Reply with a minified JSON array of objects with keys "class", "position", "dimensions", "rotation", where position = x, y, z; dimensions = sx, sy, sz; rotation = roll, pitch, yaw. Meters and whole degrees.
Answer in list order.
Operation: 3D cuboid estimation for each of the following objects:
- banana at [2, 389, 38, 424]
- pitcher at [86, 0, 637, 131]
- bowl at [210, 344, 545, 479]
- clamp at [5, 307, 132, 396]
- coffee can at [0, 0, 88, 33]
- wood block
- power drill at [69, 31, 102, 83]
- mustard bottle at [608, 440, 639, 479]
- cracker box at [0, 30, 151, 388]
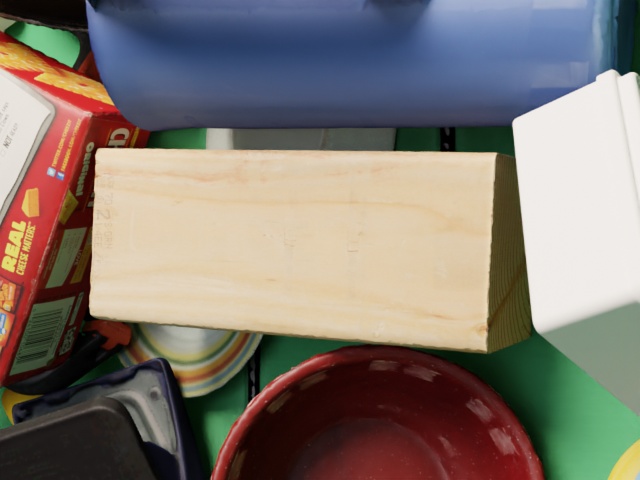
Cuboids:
[{"class":"banana","position":[-0.146,0.166,0.664],"dimensions":[0.070,0.037,0.198],"rotation":[-36,69,23]},{"class":"pitcher","position":[0.018,-0.113,0.499],"dimensions":[0.243,0.145,0.149],"rotation":[5,46,20]},{"class":"bowl","position":[0.026,0.132,0.519],"dimensions":[0.162,0.055,0.162],"rotation":[1,82,-5]},{"class":"clamp","position":[-0.199,0.067,0.668],"dimensions":[0.172,0.039,0.120],"rotation":[6,79,30]},{"class":"coffee can","position":[-0.137,-0.193,0.580],"dimensions":[0.103,0.102,0.140],"rotation":[7,89,32]},{"class":"wood block","position":[-0.003,0.001,0.536],"dimensions":[0.206,0.090,0.090],"rotation":[3,91,24]},{"class":"power drill","position":[-0.132,-0.179,0.667],"dimensions":[0.185,0.057,0.188],"rotation":[-50,64,20]},{"class":"mustard bottle","position":[0.179,0.118,0.449],"dimensions":[0.192,0.058,0.096],"rotation":[-32,67,26]},{"class":"cracker box","position":[-0.216,-0.041,0.611],"dimensions":[0.214,0.072,0.164],"rotation":[28,107,20]}]
